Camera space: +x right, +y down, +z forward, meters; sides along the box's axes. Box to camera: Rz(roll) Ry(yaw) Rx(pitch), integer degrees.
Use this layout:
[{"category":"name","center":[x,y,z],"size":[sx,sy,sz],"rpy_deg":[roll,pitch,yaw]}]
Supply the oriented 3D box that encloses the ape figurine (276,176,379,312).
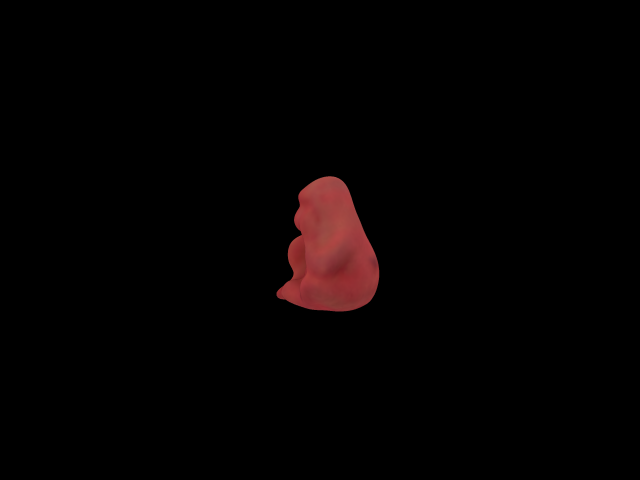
[{"category":"ape figurine","center":[0.004,0.001,0.400],"size":[0.076,0.092,0.078],"rpy_deg":[1,11,7]}]
